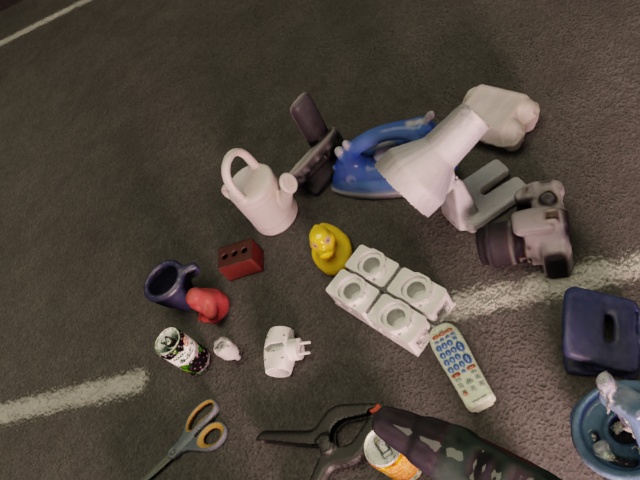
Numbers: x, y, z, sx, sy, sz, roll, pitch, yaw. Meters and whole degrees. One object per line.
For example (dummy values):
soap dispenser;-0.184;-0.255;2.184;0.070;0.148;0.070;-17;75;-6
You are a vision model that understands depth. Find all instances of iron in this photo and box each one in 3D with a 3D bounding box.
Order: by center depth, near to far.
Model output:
iron;0.116;-0.159;1.061;0.257;0.142;0.118;-13;53;20

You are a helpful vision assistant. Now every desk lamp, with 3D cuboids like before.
desk lamp;0.212;-0.108;0.926;0.203;0.214;0.117;-35;49;2

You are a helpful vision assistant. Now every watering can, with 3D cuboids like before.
watering can;-0.121;-0.103;1.114;0.172;0.195;0.101;-17;52;17

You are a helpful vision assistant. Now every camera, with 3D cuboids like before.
camera;0.312;-0.018;0.885;0.136;0.101;0.143;-9;55;23

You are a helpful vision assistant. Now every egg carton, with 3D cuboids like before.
egg carton;0.316;-0.223;1.046;0.149;0.070;0.107;27;74;39

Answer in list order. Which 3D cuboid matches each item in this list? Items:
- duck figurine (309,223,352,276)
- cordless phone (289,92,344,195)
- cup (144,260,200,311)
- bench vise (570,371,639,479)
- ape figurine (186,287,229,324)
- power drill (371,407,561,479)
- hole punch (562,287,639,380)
duck figurine;0.010;0.004;1.042;0.077;0.086;0.104;-23;50;13
cordless phone;-0.034;-0.192;1.135;0.093;0.186;0.148;30;75;39
cup;-0.271;0.092;1.127;0.117;0.095;0.091;-29;49;8
bench vise;0.369;0.213;0.615;0.206;0.220;0.121;15;67;35
ape figurine;-0.219;0.119;1.082;0.076;0.092;0.077;-38;49;0
power drill;0.187;0.279;0.675;0.228;0.209;0.076;14;66;35
hole punch;0.375;0.121;0.761;0.100;0.091;0.109;-1;58;28
